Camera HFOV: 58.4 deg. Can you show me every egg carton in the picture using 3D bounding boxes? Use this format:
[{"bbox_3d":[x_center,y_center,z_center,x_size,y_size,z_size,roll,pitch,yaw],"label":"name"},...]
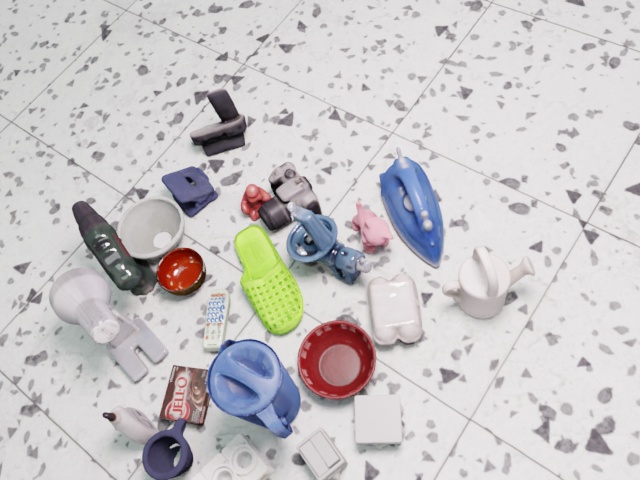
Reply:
[{"bbox_3d":[0.155,0.144,1.192,0.107,0.069,0.150,-9,62,6],"label":"egg carton"}]

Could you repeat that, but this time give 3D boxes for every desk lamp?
[{"bbox_3d":[-0.447,0.175,1.209,0.202,0.214,0.118,39,76,25],"label":"desk lamp"}]

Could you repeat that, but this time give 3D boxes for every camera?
[{"bbox_3d":[-0.087,-0.098,1.342,0.137,0.101,0.143,-34,62,-7],"label":"camera"}]

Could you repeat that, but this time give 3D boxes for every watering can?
[{"bbox_3d":[0.329,0.073,1.124,0.173,0.194,0.100,-33,62,-6],"label":"watering can"}]

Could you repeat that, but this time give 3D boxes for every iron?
[{"bbox_3d":[0.211,-0.077,1.252,0.118,0.142,0.258,-19,62,1],"label":"iron"}]

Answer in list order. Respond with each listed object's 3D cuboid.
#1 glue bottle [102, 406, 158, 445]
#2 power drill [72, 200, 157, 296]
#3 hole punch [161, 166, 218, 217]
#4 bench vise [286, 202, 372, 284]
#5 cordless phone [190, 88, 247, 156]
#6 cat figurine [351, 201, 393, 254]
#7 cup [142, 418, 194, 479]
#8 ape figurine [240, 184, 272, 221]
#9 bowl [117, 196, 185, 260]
[{"bbox_3d":[-0.381,0.358,1.127,0.037,0.173,0.078,-44,64,-12],"label":"glue bottle"},{"bbox_3d":[-0.453,0.035,1.283,0.076,0.209,0.229,-38,63,-9],"label":"power drill"},{"bbox_3d":[-0.320,-0.132,1.409,0.101,0.091,0.108,-40,63,-10],"label":"hole punch"},{"bbox_3d":[0.014,-0.006,1.209,0.207,0.220,0.121,9,66,15],"label":"bench vise"},{"bbox_3d":[-0.268,-0.307,1.433,0.147,0.185,0.094,-21,62,0],"label":"cordless phone"},{"bbox_3d":[0.112,-0.030,1.260,0.067,0.118,0.127,-27,62,-3],"label":"cat figurine"},{"bbox_3d":[-0.283,0.413,1.126,0.091,0.095,0.118,14,67,17],"label":"cup"},{"bbox_3d":[-0.155,-0.100,1.361,0.077,0.092,0.076,-7,63,7],"label":"ape figurine"},{"bbox_3d":[-0.394,-0.018,1.375,0.167,0.075,0.167,-4,63,9],"label":"bowl"}]
